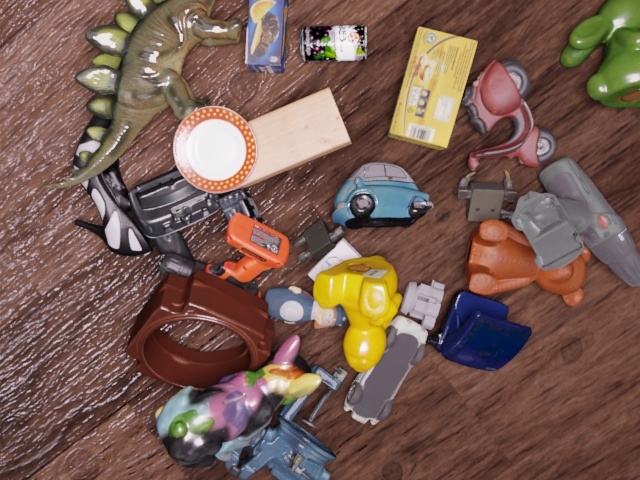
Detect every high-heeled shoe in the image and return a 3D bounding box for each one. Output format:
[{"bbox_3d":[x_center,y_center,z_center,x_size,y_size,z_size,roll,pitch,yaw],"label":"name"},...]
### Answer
[{"bbox_3d":[-0.334,-0.097,0.913,0.145,0.086,0.248,15,102,0],"label":"high-heeled shoe"}]

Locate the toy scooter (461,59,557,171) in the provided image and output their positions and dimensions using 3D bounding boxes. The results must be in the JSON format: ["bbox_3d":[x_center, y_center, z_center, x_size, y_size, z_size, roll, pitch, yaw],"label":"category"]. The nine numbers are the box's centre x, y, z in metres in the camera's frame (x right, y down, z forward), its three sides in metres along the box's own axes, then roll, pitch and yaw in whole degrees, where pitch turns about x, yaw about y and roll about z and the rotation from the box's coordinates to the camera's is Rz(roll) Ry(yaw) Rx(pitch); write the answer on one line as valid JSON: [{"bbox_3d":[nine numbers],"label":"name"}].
[{"bbox_3d":[0.280,-0.184,0.852,0.135,0.075,0.183,-27,98,8],"label":"toy scooter"}]

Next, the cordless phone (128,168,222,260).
[{"bbox_3d":[-0.226,-0.027,0.916,0.147,0.089,0.184,-26,115,-15],"label":"cordless phone"}]

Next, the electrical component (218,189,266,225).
[{"bbox_3d":[-0.129,-0.043,0.879,0.048,0.119,0.074,-26,96,5],"label":"electrical component"}]

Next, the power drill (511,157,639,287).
[{"bbox_3d":[0.389,-0.015,0.796,0.086,0.207,0.232,-43,68,49],"label":"power drill"}]

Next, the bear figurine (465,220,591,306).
[{"bbox_3d":[0.333,0.041,0.845,0.196,0.132,0.120,14,94,9],"label":"bear figurine"}]

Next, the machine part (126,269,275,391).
[{"bbox_3d":[-0.192,0.158,0.872,0.201,0.087,0.201,30,123,-21],"label":"machine part"}]

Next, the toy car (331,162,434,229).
[{"bbox_3d":[0.096,-0.075,0.867,0.162,0.109,0.103,-3,79,-3],"label":"toy car"}]

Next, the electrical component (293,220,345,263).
[{"bbox_3d":[-0.002,-0.003,0.904,0.094,0.063,0.021,-35,135,17],"label":"electrical component"}]

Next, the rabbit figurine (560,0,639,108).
[{"bbox_3d":[0.456,-0.293,0.820,0.159,0.121,0.170,-4,78,12],"label":"rabbit figurine"}]

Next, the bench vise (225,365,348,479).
[{"bbox_3d":[-0.048,0.307,0.917,0.224,0.128,0.240,35,78,10],"label":"bench vise"}]

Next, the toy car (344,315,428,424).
[{"bbox_3d":[0.113,0.225,0.921,0.073,0.056,0.201,28,99,-5],"label":"toy car"}]

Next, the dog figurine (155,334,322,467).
[{"bbox_3d":[-0.108,0.232,0.801,0.219,0.191,0.108,-38,63,11],"label":"dog figurine"}]

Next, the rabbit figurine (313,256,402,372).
[{"bbox_3d":[0.067,0.118,0.854,0.122,0.162,0.173,1,103,19],"label":"rabbit figurine"}]

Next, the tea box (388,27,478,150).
[{"bbox_3d":[0.176,-0.237,0.856,0.098,0.068,0.169,17,97,2],"label":"tea box"}]

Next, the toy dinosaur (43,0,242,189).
[{"bbox_3d":[-0.267,-0.261,0.851,0.198,0.105,0.471,28,87,-9],"label":"toy dinosaur"}]

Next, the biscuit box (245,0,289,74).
[{"bbox_3d":[-0.082,-0.377,0.866,0.059,0.063,0.202,3,97,3],"label":"biscuit box"}]

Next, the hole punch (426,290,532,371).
[{"bbox_3d":[0.263,0.157,0.872,0.142,0.092,0.115,17,100,-17],"label":"hole punch"}]

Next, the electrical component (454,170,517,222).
[{"bbox_3d":[0.274,-0.071,0.880,0.102,0.045,0.078,-2,125,8],"label":"electrical component"}]

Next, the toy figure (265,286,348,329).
[{"bbox_3d":[-0.018,0.119,0.921,0.155,0.058,0.064,11,136,2],"label":"toy figure"}]
